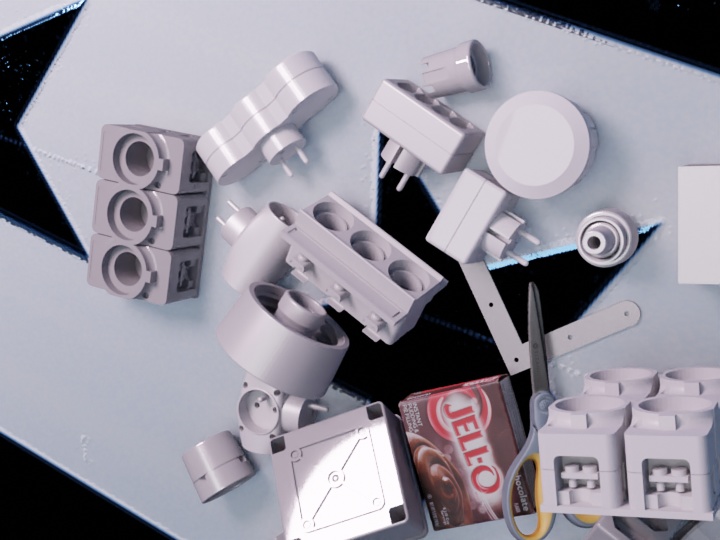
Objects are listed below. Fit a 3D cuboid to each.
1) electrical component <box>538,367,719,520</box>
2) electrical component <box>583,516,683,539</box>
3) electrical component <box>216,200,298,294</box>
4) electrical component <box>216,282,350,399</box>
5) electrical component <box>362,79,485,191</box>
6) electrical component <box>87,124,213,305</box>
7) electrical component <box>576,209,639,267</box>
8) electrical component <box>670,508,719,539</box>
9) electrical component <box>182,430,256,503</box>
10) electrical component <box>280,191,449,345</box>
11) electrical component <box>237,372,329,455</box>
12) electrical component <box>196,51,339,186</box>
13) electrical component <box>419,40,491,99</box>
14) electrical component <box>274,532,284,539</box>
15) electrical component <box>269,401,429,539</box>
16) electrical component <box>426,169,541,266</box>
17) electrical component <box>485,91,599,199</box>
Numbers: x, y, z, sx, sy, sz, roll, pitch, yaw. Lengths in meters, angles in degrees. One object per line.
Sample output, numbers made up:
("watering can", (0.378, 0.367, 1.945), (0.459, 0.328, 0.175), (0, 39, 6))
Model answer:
("electrical component", (0.199, 0.111, 0.741), (0.105, 0.186, 0.060), (-3, 95, 26))
("electrical component", (0.209, 0.192, 0.815), (0.047, 0.083, 0.075), (37, 149, 17))
("electrical component", (-0.095, -0.029, 0.943), (0.079, 0.044, 0.077), (43, 111, 17))
("electrical component", (-0.060, 0.052, 0.905), (0.108, 0.108, 0.060), (37, 104, 17))
("electrical component", (0.042, -0.100, 0.868), (0.083, 0.047, 0.075), (38, 113, 17))
("electrical component", (-0.192, -0.052, 0.977), (0.089, 0.062, 0.150), (13, 102, 24))
("electrical component", (0.182, -0.023, 0.801), (0.043, 0.062, 0.043), (3, 98, 25))
("electrical component", (0.288, 0.196, 0.783), (0.074, 0.052, 0.138), (44, 113, 14))
("electrical component", (-0.130, 0.179, 0.982), (0.055, 0.055, 0.047), (-36, 77, 25))
("electrical component", (0.000, 0.000, 0.890), (0.121, 0.079, 0.063), (38, 133, 17))
("electrical component", (-0.064, 0.124, 0.947), (0.079, 0.044, 0.077), (11, 101, 24))
("electrical component", (-0.071, -0.114, 0.916), (0.138, 0.052, 0.073), (-39, 79, 24))
("electrical component", (0.075, -0.157, 0.850), (0.046, 0.040, 0.040), (-10, 92, 32))
("electrical component", (-0.076, 0.270, 0.965), (0.048, 0.055, 0.066), (34, 110, 18))
("electrical component", (-0.010, 0.179, 0.888), (0.109, 0.056, 0.108), (-21, 58, 12))
("electrical component", (0.105, -0.032, 0.843), (0.077, 0.047, 0.065), (34, 105, 18))
("electrical component", (0.140, -0.095, 0.819), (0.080, 0.051, 0.080), (3, 98, 25))
